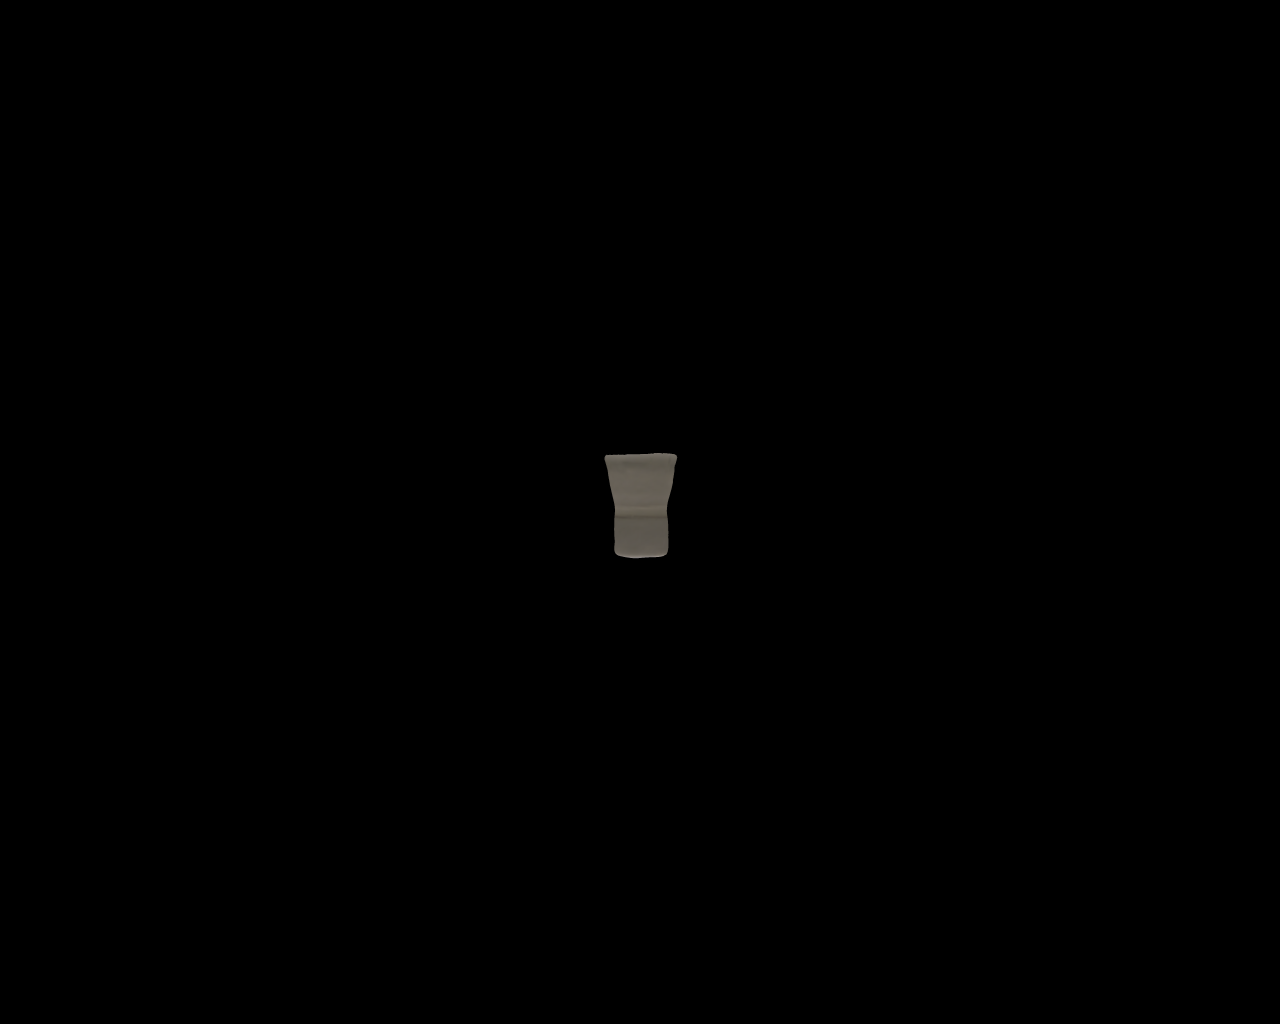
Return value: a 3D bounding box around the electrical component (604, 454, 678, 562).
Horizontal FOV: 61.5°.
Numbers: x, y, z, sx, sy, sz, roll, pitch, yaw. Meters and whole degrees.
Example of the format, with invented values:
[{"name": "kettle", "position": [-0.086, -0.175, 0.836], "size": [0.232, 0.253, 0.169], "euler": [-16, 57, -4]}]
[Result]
[{"name": "electrical component", "position": [0.001, -0.003, 0.650], "size": [0.044, 0.065, 0.044], "euler": [0, 2, 0]}]
